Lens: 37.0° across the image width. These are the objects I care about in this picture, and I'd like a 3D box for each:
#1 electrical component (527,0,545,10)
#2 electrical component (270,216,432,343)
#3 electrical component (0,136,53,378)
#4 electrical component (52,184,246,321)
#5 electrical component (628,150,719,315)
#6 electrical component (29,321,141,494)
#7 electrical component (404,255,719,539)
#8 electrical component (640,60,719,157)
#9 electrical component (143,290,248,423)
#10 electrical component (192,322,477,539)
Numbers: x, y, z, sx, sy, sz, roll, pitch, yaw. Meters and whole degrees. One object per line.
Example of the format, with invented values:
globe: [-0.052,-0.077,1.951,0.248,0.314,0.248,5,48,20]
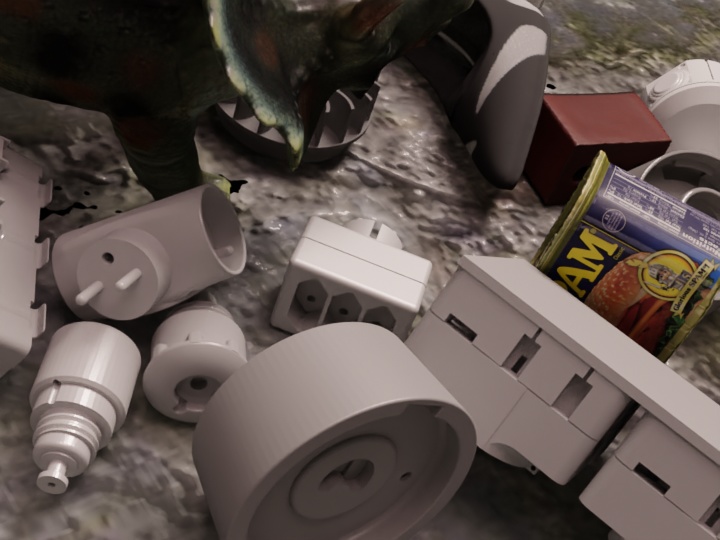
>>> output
electrical component: [0.097,-0.221,0.811,0.089,0.055,0.050,27,42,6]
electrical component: [0.000,0.000,0.549,0.066,0.047,0.076,22,42,0]
electrical component: [-0.176,-0.009,0.469,0.063,0.079,0.121,30,33,-36]
electrical component: [-0.099,-0.002,0.475,0.077,0.044,0.079,-17,14,16]
electrical component: [0.185,-0.020,0.630,0.099,0.064,0.099,5,73,-16]
electrical component: [-0.117,0.057,0.447,0.040,0.040,0.078,14,42,-8]
electrical component: [0.116,0.073,0.476,0.186,0.060,0.105,39,14,18]
electrical component: [0.225,-0.096,0.718,0.080,0.080,0.051,17,37,-5]
electrical component: [-0.073,0.035,0.487,0.048,0.048,0.062,8,36,-15]
electrical component: [-0.015,0.069,0.430,0.108,0.108,0.060,-9,44,-29]
